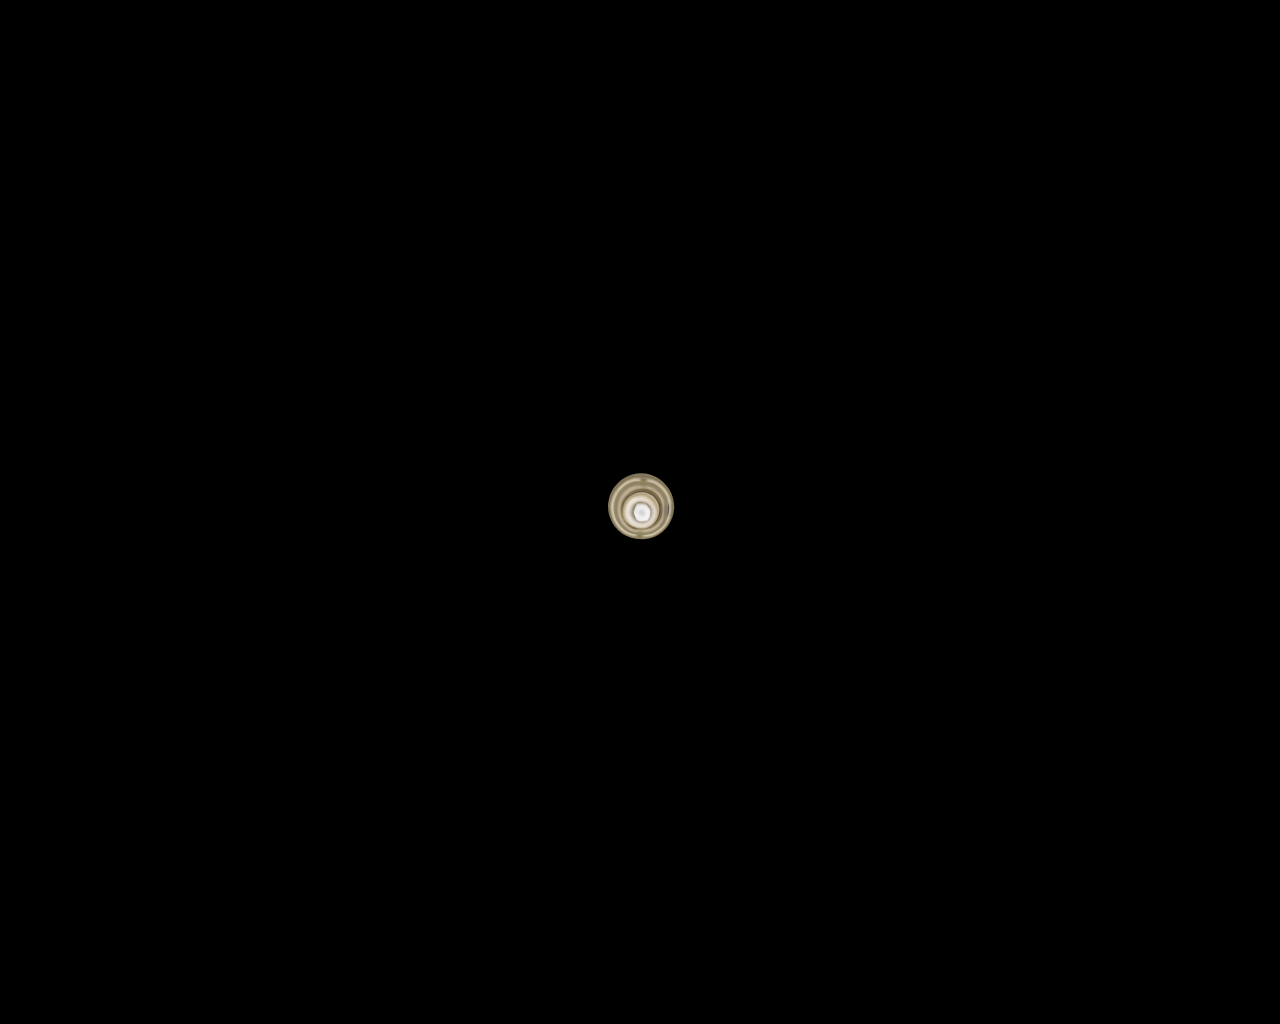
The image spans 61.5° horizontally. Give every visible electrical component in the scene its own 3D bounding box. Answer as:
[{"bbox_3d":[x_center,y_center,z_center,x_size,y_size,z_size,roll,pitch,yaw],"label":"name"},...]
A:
[{"bbox_3d":[0.001,-0.003,0.650,0.040,0.040,0.078,0,4,0],"label":"electrical component"}]
